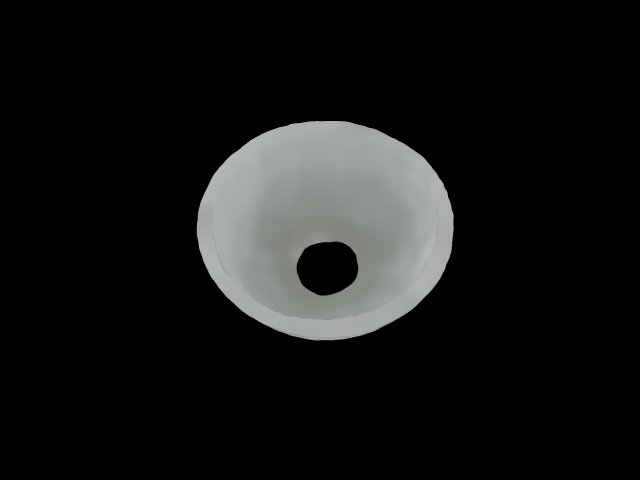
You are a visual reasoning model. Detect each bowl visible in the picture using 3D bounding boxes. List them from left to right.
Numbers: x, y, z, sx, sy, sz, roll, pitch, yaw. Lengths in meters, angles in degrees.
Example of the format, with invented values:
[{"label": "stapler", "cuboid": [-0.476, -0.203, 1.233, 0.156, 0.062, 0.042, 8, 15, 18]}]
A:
[{"label": "bowl", "cuboid": [0.004, 0.001, 0.400, 0.167, 0.075, 0.167, 0, 59, 0]}]
